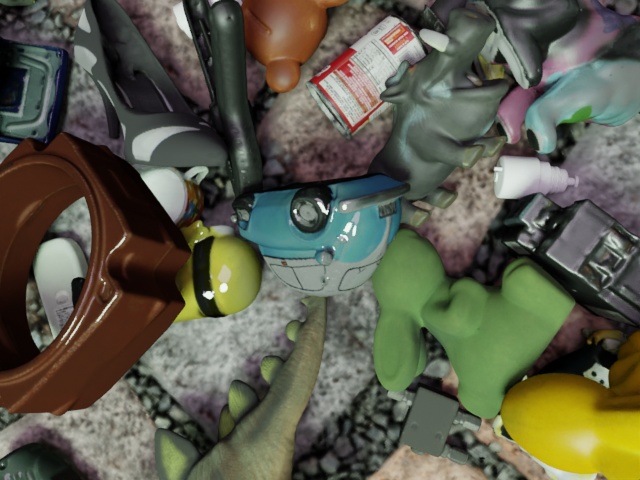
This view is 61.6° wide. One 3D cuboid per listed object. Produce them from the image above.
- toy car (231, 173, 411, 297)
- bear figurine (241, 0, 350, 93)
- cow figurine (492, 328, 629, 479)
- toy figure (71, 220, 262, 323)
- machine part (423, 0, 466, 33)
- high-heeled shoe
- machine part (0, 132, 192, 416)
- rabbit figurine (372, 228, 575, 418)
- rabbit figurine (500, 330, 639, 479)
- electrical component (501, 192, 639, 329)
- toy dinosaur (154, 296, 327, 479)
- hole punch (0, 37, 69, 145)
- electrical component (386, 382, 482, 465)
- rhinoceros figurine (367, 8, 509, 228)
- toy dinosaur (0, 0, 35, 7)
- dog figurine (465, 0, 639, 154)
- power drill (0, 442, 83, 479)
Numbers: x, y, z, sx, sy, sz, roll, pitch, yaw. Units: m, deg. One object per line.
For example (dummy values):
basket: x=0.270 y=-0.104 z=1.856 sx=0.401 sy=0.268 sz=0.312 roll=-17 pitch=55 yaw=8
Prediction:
toy car: x=-0.001 y=-0.001 z=0.471 sx=0.162 sy=0.109 sz=0.102 roll=-4 pitch=99 yaw=40
bear figurine: x=0.008 y=-0.236 z=0.505 sx=0.120 sy=0.132 sz=0.195 roll=45 pitch=115 yaw=21
cow figurine: x=0.238 y=0.133 z=0.488 sx=0.098 sy=0.068 sz=0.167 roll=39 pitch=91 yaw=11
toy figure: x=-0.144 y=0.045 z=0.517 sx=0.180 sy=0.082 sz=0.089 roll=-20 pitch=83 yaw=3
machine part: x=0.154 y=-0.248 z=0.519 sx=0.084 sy=0.039 sz=0.139 roll=39 pitch=90 yaw=-3
high-heeled shoe: x=-0.151 y=-0.148 z=0.482 sx=0.249 sy=0.086 sz=0.145 roll=21 pitch=114 yaw=42
machine part: x=-0.226 y=0.026 z=0.457 sx=0.201 sy=0.087 sz=0.201 roll=-46 pitch=63 yaw=9
rabbit figurine: x=0.115 y=0.066 z=0.493 sx=0.170 sy=0.121 sz=0.159 roll=36 pitch=99 yaw=23
rabbit figurine: x=0.220 y=0.135 z=0.374 sx=0.173 sy=0.162 sz=0.121 roll=3 pitch=93 yaw=3
electrical component: x=0.225 y=0.013 z=0.466 sx=0.134 sy=0.115 sz=0.058 roll=37 pitch=90 yaw=3
toy dinosaur: x=-0.076 y=0.234 z=0.457 sx=0.199 sy=0.105 sz=0.471 roll=20 pitch=74 yaw=38
hole punch: x=-0.327 y=-0.155 z=0.546 sx=0.116 sy=0.092 sz=0.142 roll=10 pitch=92 yaw=36
electrical component: x=0.104 y=0.175 z=0.519 sx=0.094 sy=0.021 sz=0.063 roll=22 pitch=91 yaw=5
rhinoceros figurine: x=0.100 y=-0.100 z=0.467 sx=0.112 sy=0.073 sz=0.190 roll=43 pitch=136 yaw=20
toy dinosaur: x=-0.325 y=-0.355 z=0.532 sx=0.405 sy=0.131 sz=0.192 roll=-22 pitch=74 yaw=9
dog figurine: x=0.256 y=-0.172 z=0.469 sx=0.219 sy=0.108 sz=0.191 roll=-23 pitch=101 yaw=0
power drill: x=-0.284 y=0.336 z=0.523 sx=0.207 sy=0.086 sz=0.232 roll=-37 pitch=84 yaw=7
